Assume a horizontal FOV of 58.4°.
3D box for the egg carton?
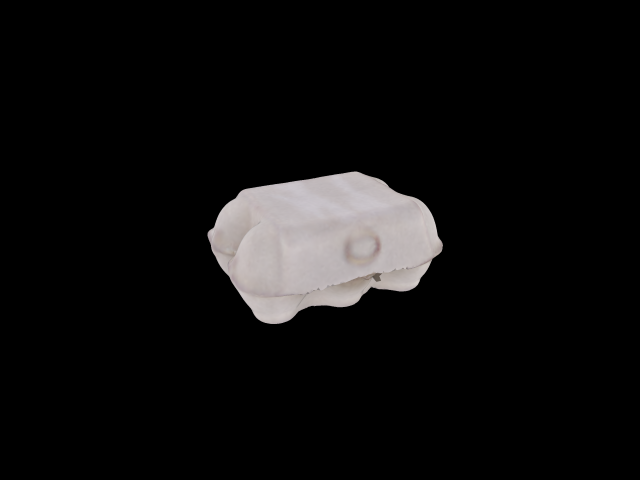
[{"bbox_3d":[0.004,0.001,0.400,0.151,0.069,0.107,-12,27,-24],"label":"egg carton"}]
